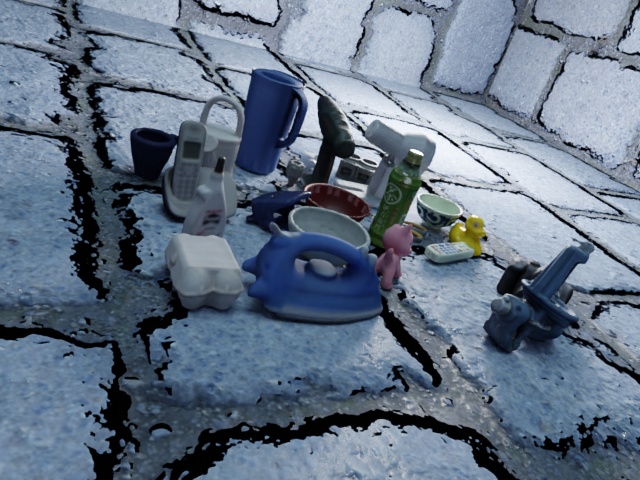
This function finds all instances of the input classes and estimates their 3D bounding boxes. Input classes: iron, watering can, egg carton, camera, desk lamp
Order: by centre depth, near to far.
[{"bbox_3d":[-0.185,0.046,0.902,0.107,0.069,0.150,4,30,-29],"label":"egg carton"},{"bbox_3d":[0.009,0.050,0.947,0.259,0.141,0.118,9,27,-21],"label":"iron"},{"bbox_3d":[0.446,0.099,1.204,0.142,0.101,0.137,34,29,27],"label":"camera"},{"bbox_3d":[-0.223,-0.219,1.256,0.101,0.194,0.172,8,28,-22],"label":"watering can"},{"bbox_3d":[0.166,-0.191,1.450,0.204,0.213,0.117,10,27,-19],"label":"desk lamp"}]

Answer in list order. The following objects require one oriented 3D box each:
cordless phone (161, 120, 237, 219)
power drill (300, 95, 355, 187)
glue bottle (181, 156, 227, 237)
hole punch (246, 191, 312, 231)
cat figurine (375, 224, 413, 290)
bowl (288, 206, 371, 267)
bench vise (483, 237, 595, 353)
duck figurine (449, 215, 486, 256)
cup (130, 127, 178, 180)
[{"bbox_3d":[-0.220,-0.132,1.097,0.148,0.185,0.093,-2,32,-37],"label":"cordless phone"},{"bbox_3d":[0.013,-0.231,1.428,0.076,0.208,0.229,6,28,-25],"label":"power drill"},{"bbox_3d":[-0.191,-0.067,1.001,0.037,0.173,0.078,36,30,32],"label":"glue bottle"},{"bbox_3d":[-0.085,-0.072,1.182,0.101,0.091,0.109,28,27,18],"label":"hole punch"},{"bbox_3d":[0.145,0.019,1.131,0.067,0.118,0.128,25,26,12],"label":"cat figurine"},{"bbox_3d":[0.010,0.004,1.117,0.167,0.075,0.167,16,26,-8],"label":"bowl"},{"bbox_3d":[0.408,0.103,1.032,0.121,0.220,0.208,36,30,32],"label":"bench vise"},{"bbox_3d":[0.368,-0.022,1.406,0.078,0.086,0.104,5,29,-28],"label":"duck figurine"},{"bbox_3d":[-0.348,-0.179,1.204,0.091,0.095,0.118,30,27,21],"label":"cup"}]
